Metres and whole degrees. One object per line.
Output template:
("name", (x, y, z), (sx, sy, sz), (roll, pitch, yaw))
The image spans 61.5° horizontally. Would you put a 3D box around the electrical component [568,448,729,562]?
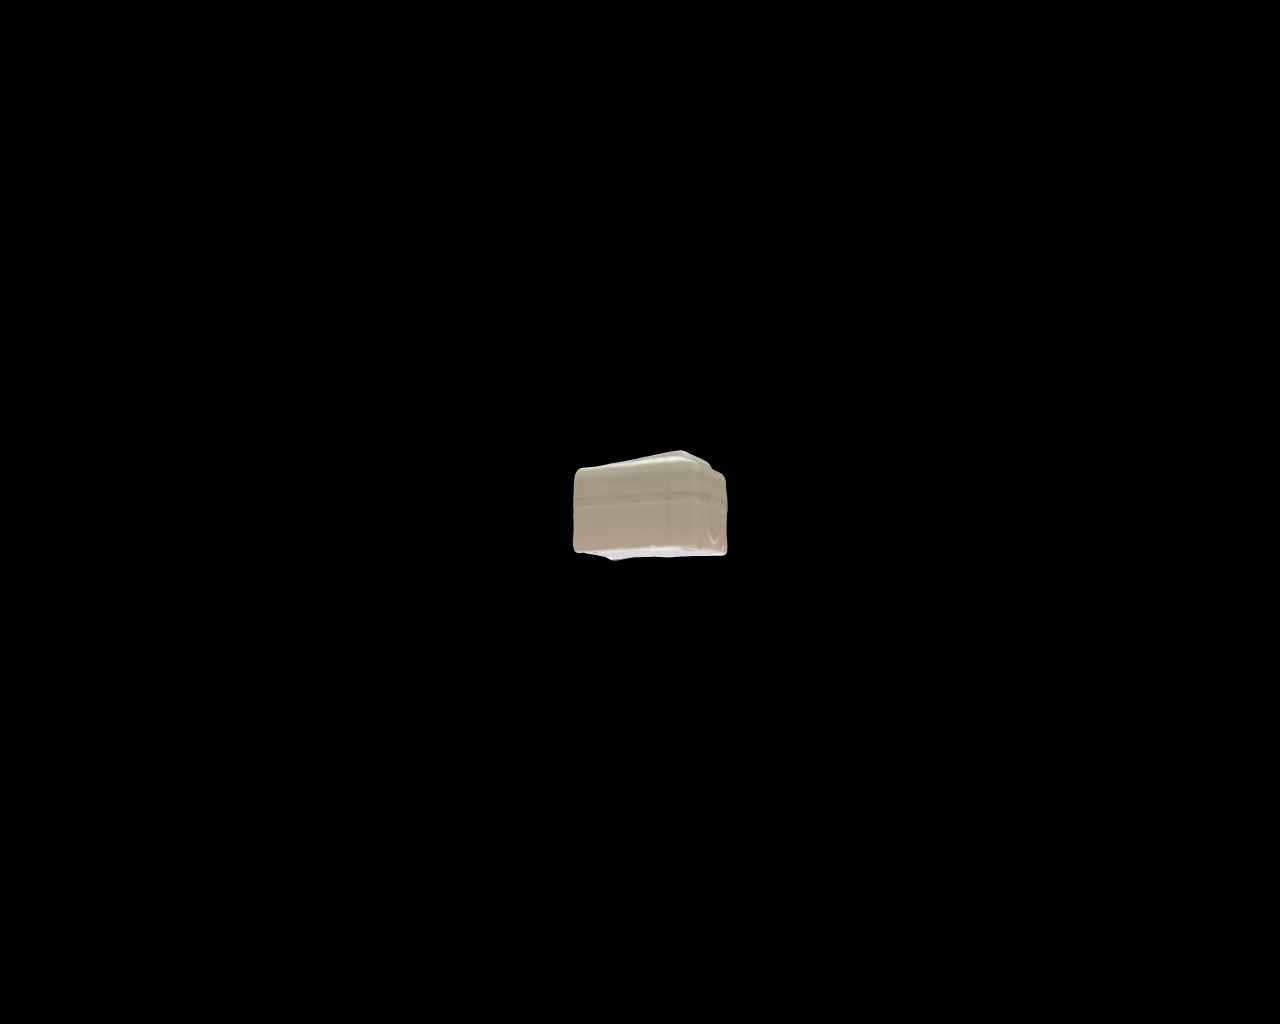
("electrical component", (0.001, -0.003, 0.650), (0.096, 0.061, 0.062), (-3, -7, 22))
